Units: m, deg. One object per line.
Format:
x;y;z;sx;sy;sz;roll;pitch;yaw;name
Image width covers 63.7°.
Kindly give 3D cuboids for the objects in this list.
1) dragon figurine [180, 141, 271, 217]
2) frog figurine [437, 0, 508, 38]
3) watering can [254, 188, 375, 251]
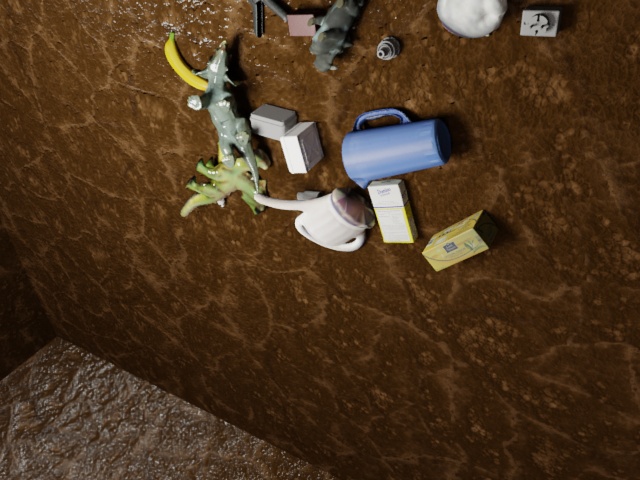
-0.281;-0.157;1.624;0.242;0.125;0.402;33;130;-3;dragon figurine
0.300;-0.473;0.978;0.139;0.124;0.156;50;151;21;frog figurine
0.004;-0.073;1.443;0.344;0.106;0.221;31;137;-25;watering can
